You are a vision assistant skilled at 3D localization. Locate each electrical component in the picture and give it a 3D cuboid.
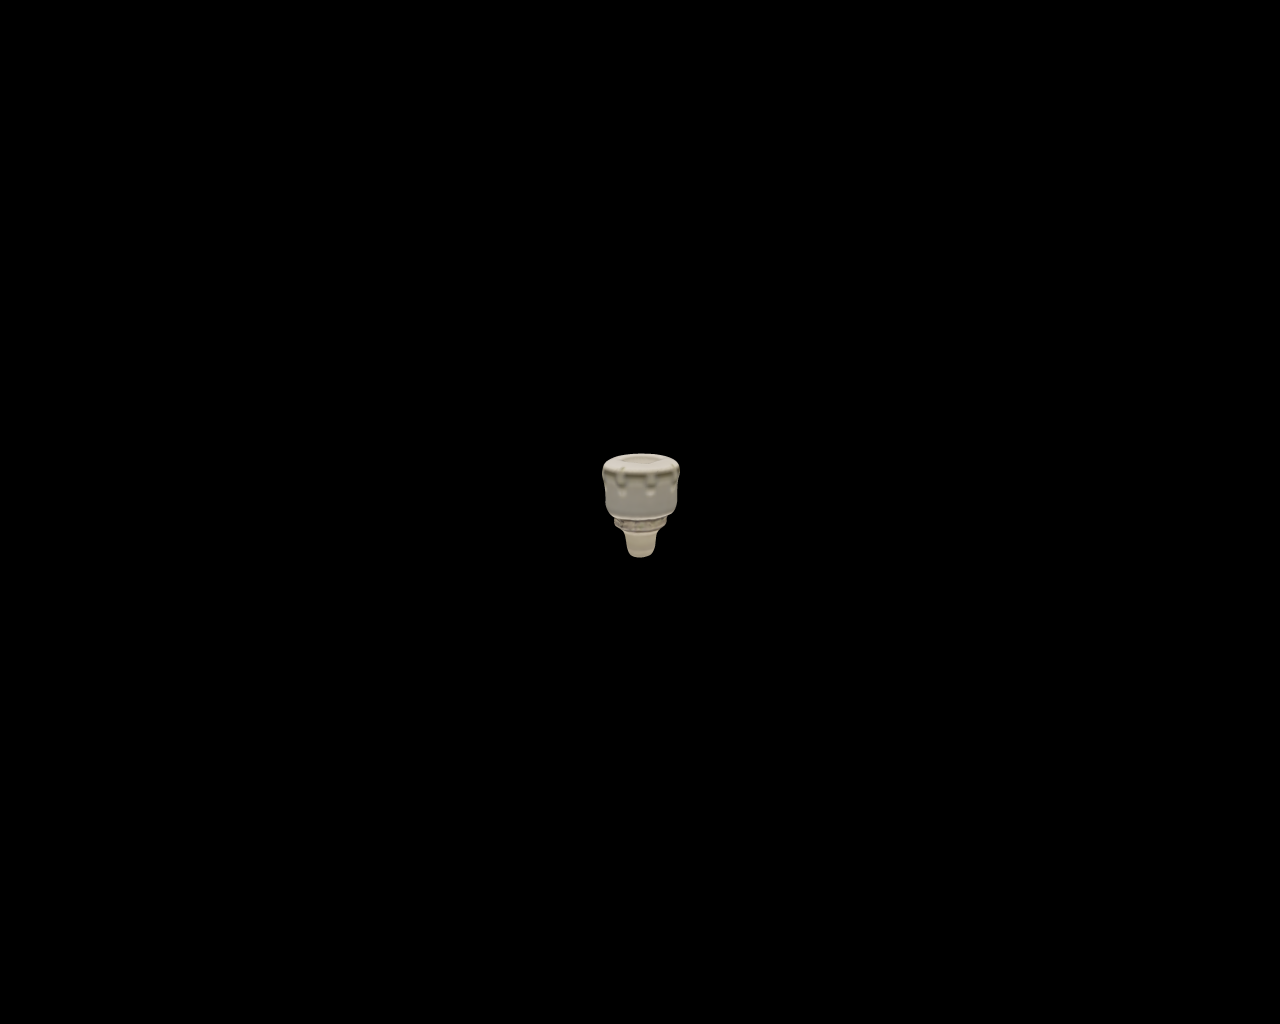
[{"bbox_3d":[0.001,-0.003,0.650,0.048,0.062,0.048,0,12,0],"label":"electrical component"}]
